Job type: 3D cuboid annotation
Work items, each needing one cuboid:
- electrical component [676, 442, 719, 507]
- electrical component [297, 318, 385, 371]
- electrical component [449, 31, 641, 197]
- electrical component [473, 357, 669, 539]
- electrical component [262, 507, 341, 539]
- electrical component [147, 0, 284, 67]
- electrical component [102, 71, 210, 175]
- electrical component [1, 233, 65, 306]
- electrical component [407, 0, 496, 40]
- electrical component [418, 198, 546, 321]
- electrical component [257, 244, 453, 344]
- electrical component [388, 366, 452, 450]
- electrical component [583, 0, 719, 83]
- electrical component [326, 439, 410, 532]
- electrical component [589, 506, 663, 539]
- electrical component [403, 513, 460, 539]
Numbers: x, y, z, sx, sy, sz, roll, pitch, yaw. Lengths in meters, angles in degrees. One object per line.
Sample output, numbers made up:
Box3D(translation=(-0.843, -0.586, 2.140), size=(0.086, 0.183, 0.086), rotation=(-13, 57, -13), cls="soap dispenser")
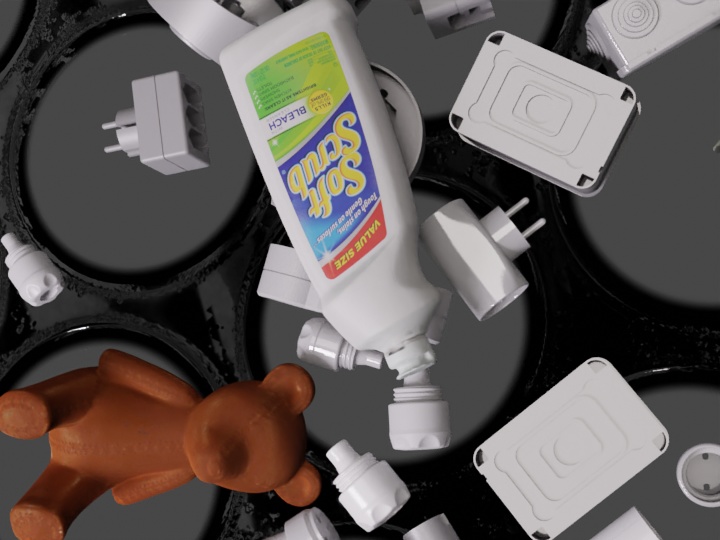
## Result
Box3D(translation=(0.227, 0.132, 0.702), size=(0.040, 0.046, 0.040), rotation=(-2, 83, 13), cls="electrical component")
Box3D(translation=(-0.013, 0.057, 0.775), size=(0.061, 0.035, 0.035), rotation=(16, 87, 12), cls="electrical component")
Box3D(translation=(0.129, -0.107, 0.746), size=(0.113, 0.057, 0.078), rotation=(28, 96, 15), cls="electrical component")
Box3D(translation=(0.141, 0.119, 0.718), size=(0.113, 0.057, 0.078), rotation=(-40, 76, 6), cls="electrical component")
Box3D(translation=(-0.045, 0.199, 0.760), size=(0.055, 0.045, 0.045), rotation=(-34, 77, 7), cls="electrical component")
Box3D(translation=(-0.106, -0.193, 0.799), size=(0.099, 0.099, 0.064), rotation=(44, 101, 15), cls="electrical component")
Box3D(translation=(-0.162, -0.108, 0.825), size=(0.077, 0.047, 0.065), rotation=(-10, 81, 12), cls="electrical component")
Box3D(translation=(-0.261, -0.003, 0.843), size=(0.035, 0.035, 0.061), rotation=(-41, 74, 6), cls="electrical component")
Box3D(translation=(0.058, -0.221, 0.785), size=(0.056, 0.050, 0.089), rotation=(-18, 79, 11), cls="electrical component")
Box3D(translation=(0.092, -0.018, 0.754), size=(0.079, 0.044, 0.077), rotation=(-38, 76, 6), cls="electrical component")
Box3D(translation=(0.000, 0.000, 0.770), size=(0.138, 0.052, 0.073), rotation=(15, 86, 15), cls="electrical component")
Box3D(translation=(0.041, 0.094, 0.753), size=(0.043, 0.043, 0.062), rotation=(-5, 81, 13), cls="electrical component")
Box3D(translation=(0.200, -0.170, 0.720), size=(0.100, 0.100, 0.048), rotation=(-30, 90, 8), cls="electrical component")
Box3D(translation=(0.002, 0.148, 0.756), size=(0.043, 0.043, 0.062), rotation=(-42, 74, 5), cls="electrical component")
Box3D(translation=(0.163, 0.198, 0.710), size=(0.081, 0.043, 0.043), rotation=(-39, 76, 6), cls="electrical component")
Box3D(translation=(0.055, 0.196, 0.739), size=(0.040, 0.040, 0.046), rotation=(-33, 71, 8), cls="electrical component")
